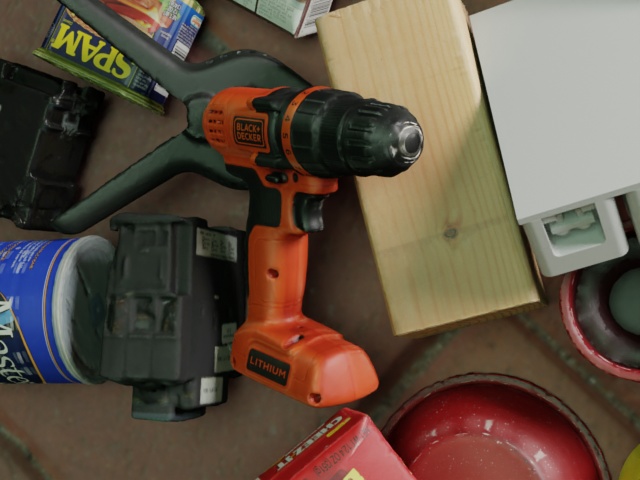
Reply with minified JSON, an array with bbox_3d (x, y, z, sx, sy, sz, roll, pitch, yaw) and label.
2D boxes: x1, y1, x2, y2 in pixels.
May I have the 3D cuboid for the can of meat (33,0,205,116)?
[{"bbox_3d":[-0.143,-0.149,0.774,0.102,0.057,0.084,26,91,18],"label":"can of meat"}]

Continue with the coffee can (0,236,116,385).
[{"bbox_3d":[-0.218,0.051,0.753,0.140,0.102,0.103,-3,84,17],"label":"coffee can"}]

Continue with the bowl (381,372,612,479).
[{"bbox_3d":[0.100,0.165,0.669,0.162,0.055,0.162,-2,84,17],"label":"bowl"}]

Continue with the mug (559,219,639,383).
[{"bbox_3d":[0.201,0.046,0.635,0.093,0.081,0.117,-46,74,8],"label":"mug"}]

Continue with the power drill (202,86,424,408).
[{"bbox_3d":[-0.004,0.001,0.644,0.185,0.057,0.188,16,111,53],"label":"power drill"}]

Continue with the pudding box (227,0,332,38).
[{"bbox_3d":[-0.027,-0.208,0.727,0.090,0.039,0.114,32,123,18],"label":"pudding box"}]

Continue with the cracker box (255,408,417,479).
[{"bbox_3d":[0.021,0.227,0.589,0.164,0.072,0.213,-37,92,-11],"label":"cracker box"}]

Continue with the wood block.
[{"bbox_3d":[0.072,-0.048,0.680,0.091,0.090,0.206,-16,80,14],"label":"wood block"}]

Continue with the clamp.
[{"bbox_3d":[-0.085,-0.073,0.726,0.210,0.036,0.164,9,96,-4],"label":"clamp"}]
